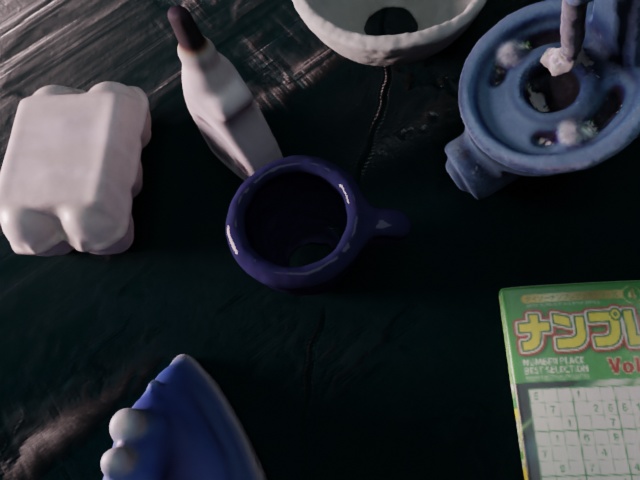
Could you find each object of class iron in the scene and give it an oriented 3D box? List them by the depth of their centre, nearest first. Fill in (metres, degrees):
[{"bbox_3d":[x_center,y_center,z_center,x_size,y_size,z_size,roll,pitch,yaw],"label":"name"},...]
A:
[{"bbox_3d":[-0.089,0.179,0.314,0.118,0.141,0.258,-12,67,3],"label":"iron"}]

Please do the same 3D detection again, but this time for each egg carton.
[{"bbox_3d":[-0.193,-0.058,0.461,0.107,0.069,0.150,-2,68,7],"label":"egg carton"}]

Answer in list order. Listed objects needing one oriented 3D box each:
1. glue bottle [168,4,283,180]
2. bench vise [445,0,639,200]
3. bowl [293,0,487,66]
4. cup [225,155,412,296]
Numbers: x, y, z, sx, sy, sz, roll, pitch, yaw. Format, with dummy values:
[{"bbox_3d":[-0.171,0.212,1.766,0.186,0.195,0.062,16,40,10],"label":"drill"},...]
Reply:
[{"bbox_3d":[-0.069,-0.098,0.404,0.037,0.173,0.078,-44,69,-10],"label":"glue bottle"},{"bbox_3d":[0.175,-0.131,0.359,0.207,0.220,0.121,-43,69,-9],"label":"bench vise"},{"bbox_3d":[0.059,-0.207,0.483,0.167,0.075,0.167,-3,68,7],"label":"bowl"},{"bbox_3d":[0.004,0.001,0.397,0.117,0.095,0.091,0,69,8],"label":"cup"}]
